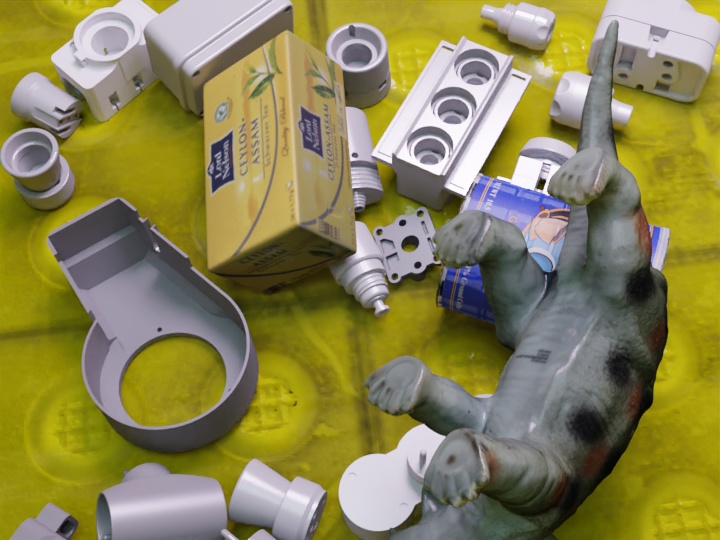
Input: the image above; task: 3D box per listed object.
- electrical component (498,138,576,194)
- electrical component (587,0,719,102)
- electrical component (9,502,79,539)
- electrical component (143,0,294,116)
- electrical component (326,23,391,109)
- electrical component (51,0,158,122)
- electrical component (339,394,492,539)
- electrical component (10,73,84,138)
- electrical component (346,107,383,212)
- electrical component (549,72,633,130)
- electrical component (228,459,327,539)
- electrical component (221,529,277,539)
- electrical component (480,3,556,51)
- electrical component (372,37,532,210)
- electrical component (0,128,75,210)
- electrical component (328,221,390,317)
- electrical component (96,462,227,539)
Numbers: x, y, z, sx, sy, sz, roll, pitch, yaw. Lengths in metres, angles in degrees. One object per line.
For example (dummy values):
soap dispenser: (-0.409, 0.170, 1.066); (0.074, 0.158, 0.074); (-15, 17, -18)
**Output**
electrical component: (0.141, -0.068, 0.832); (0.066, 0.048, 0.055); (17, 73, 11)
electrical component: (0.242, -0.185, 0.881); (0.095, 0.053, 0.059); (19, 66, 11)
electrical component: (-0.201, 0.201, 0.703); (0.057, 0.058, 0.078); (26, 67, 17)
electrical component: (-0.112, -0.189, 0.879); (0.113, 0.078, 0.057); (-39, 75, -16)
electrical component: (-0.002, -0.169, 0.884); (0.055, 0.047, 0.055); (-1, 64, 2)
electrical component: (-0.203, -0.178, 0.891); (0.050, 0.055, 0.089); (40, 71, 19)
electrical component: (0.050, 0.128, 0.721); (0.138, 0.073, 0.052); (-27, 66, -11)
electrical component: (-0.255, -0.134, 0.880); (0.046, 0.040, 0.040); (29, 68, 10)
electrical component: (-0.008, -0.082, 0.844); (0.043, 0.043, 0.081); (-10, 64, -3)
electrical component: (0.186, -0.132, 0.862); (0.062, 0.043, 0.043); (20, 66, 10)
electrical component: (-0.055, 0.158, 0.726); (0.055, 0.045, 0.045); (20, 66, 11)
electrical component: (-0.058, 0.194, 0.690); (0.079, 0.077, 0.044); (35, 70, 18)
electrical component: (0.132, -0.209, 0.907); (0.061, 0.035, 0.035); (22, 66, 15)
electrical component: (0.072, -0.113, 0.845); (0.079, 0.063, 0.121); (25, 67, 13)
electrical component: (-0.252, -0.078, 0.843); (0.045, 0.055, 0.045); (-1, 64, 2)
electrical component: (0.000, 0.000, 0.805); (0.040, 0.040, 0.078); (-24, 65, -10)
electrical component: (-0.139, 0.156, 0.725); (0.077, 0.043, 0.079); (-2, 25, -27)
